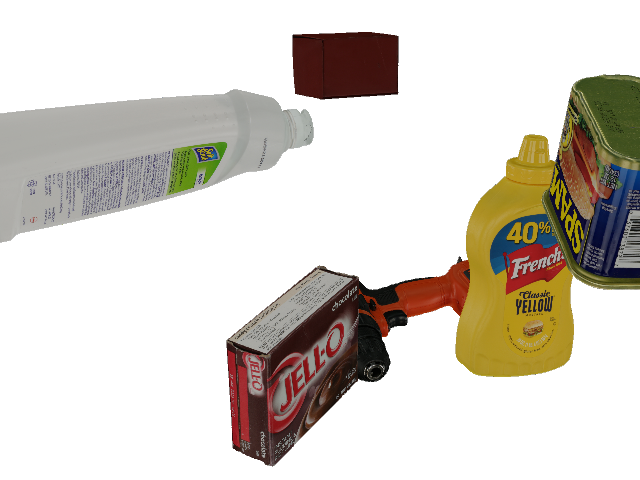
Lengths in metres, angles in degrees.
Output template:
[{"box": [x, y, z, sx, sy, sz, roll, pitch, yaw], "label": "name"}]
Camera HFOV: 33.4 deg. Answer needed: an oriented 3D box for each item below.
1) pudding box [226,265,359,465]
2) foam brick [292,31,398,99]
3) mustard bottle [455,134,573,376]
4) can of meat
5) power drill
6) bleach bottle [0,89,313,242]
[{"box": [-0.016, 0.081, 0.717, 0.039, 0.090, 0.113, 17, 34, 26], "label": "pudding box"}, {"box": [0.022, -0.150, 0.913, 0.078, 0.051, 0.053, -8, 17, -28], "label": "foam brick"}, {"box": [0.162, 0.011, 0.850, 0.096, 0.192, 0.058, -4, 19, -17], "label": "mustard bottle"}, {"box": [0.169, -0.036, 0.610, 0.057, 0.084, 0.102, 1, 37, -4], "label": "can of meat"}, {"box": [0.096, 0.080, 1.125, 0.187, 0.057, 0.184, -7, 28, -13], "label": "power drill"}, {"box": [-0.128, -0.065, 0.810, 0.250, 0.068, 0.103, -10, -27, -21], "label": "bleach bottle"}]
